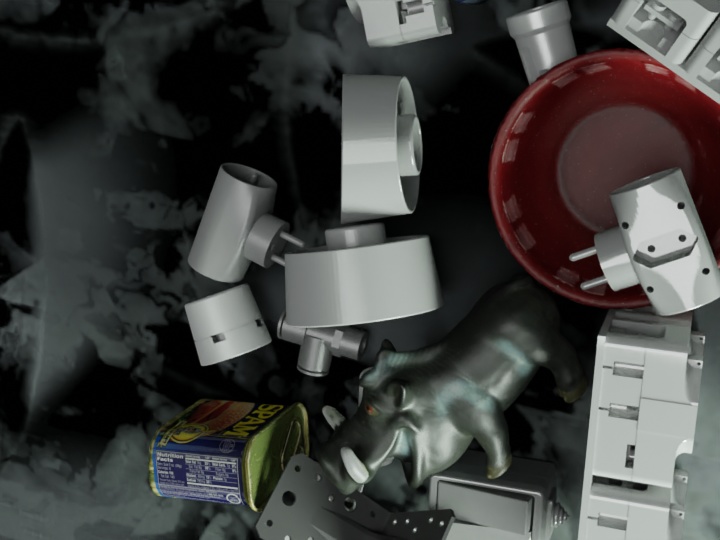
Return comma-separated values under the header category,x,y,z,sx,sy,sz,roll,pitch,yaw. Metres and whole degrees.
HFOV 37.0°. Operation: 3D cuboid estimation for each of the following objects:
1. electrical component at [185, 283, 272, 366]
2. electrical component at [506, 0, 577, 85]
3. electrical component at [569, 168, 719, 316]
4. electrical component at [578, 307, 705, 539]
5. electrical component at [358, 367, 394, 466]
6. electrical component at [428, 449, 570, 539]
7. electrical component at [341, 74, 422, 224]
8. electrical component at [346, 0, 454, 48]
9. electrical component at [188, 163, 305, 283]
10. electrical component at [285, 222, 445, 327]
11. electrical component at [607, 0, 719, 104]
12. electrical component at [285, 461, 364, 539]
category,x,y,z,sx,sy,sz,roll,pitch,yaw
electrical component,-0.099,0.040,0.797,0.055,0.055,0.047,-18,92,22
electrical component,0.119,-0.145,0.688,0.040,0.040,0.046,-13,103,21
electrical component,0.165,-0.011,0.638,0.079,0.043,0.077,-20,95,22
electrical component,0.181,0.121,0.691,0.060,0.105,0.186,7,104,17
electrical component,0.014,0.109,0.781,0.044,0.044,0.065,20,112,14
electrical component,0.098,0.169,0.754,0.096,0.061,0.061,6,104,18
electrical component,0.007,-0.081,0.712,0.064,0.099,0.099,-2,102,13
electrical component,0.022,-0.194,0.703,0.056,0.050,0.089,-8,99,20
electrical component,-0.077,-0.027,0.779,0.079,0.043,0.077,27,109,12
electrical component,0.000,0.000,0.727,0.108,0.108,0.060,-6,94,20
electrical component,0.234,-0.141,0.612,0.150,0.089,0.061,38,154,8
electrical component,-0.031,0.191,0.803,0.042,0.064,0.081,21,108,13
